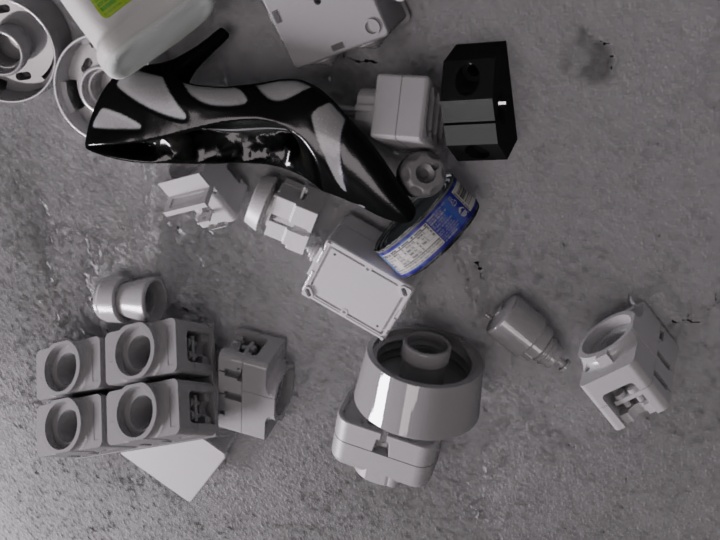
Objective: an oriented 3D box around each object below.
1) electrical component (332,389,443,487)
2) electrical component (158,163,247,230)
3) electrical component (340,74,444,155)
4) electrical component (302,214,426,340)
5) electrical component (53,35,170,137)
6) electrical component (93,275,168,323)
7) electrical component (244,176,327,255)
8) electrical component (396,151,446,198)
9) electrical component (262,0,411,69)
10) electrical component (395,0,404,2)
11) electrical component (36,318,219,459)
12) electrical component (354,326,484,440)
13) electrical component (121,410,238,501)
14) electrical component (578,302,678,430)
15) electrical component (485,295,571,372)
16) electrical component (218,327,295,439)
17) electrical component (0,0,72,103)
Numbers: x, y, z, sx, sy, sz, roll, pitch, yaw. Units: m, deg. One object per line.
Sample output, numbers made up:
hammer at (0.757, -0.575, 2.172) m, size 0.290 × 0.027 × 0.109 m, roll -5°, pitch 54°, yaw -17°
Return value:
electrical component at (0.025, 0.156, 0.984) m, size 0.095 × 0.053 × 0.059 m, roll 17°, pitch 124°, yaw 11°
electrical component at (-0.129, -0.072, 0.898) m, size 0.042 × 0.081 × 0.063 m, roll -10°, pitch 138°, yaw 26°
electrical component at (0.020, -0.117, 0.806) m, size 0.077 × 0.066 × 0.047 m, roll 6°, pitch 89°, yaw 17°
electrical component at (0.000, 0.000, 0.895) m, size 0.096 × 0.061 × 0.061 m, roll 30°, pitch 125°, yaw 2°
electrical component at (-0.202, -0.153, 0.894) m, size 0.099 × 0.064 × 0.099 m, roll 4°, pitch 109°, yaw 10°
electrical component at (-0.215, 0.028, 1.004) m, size 0.055 × 0.045 × 0.045 m, roll 1°, pitch 120°, yaw 21°
electrical component at (-0.064, -0.049, 0.900) m, size 0.055 × 0.048 × 0.066 m, roll 22°, pitch 125°, yaw -2°
electrical component at (0.044, -0.071, 0.815) m, size 0.035 × 0.061 × 0.035 m, roll 0°, pitch 91°, yaw -8°
electrical component at (-0.023, -0.204, 0.790) m, size 0.100 × 0.048 × 0.099 m, roll -14°, pitch 113°, yaw 29°
electrical component at (0.034, -0.241, 0.740) m, size 0.050 × 0.055 × 0.089 m, roll -17°, pitch 112°, yaw 29°
electrical component at (-0.225, 0.114, 1.009) m, size 0.186 × 0.060 × 0.105 m, roll -14°, pitch 73°, yaw 32°
electrical component at (0.052, 0.086, 0.902) m, size 0.108 × 0.108 × 0.060 m, roll 15°, pitch 117°, yaw 13°
electrical component at (-0.177, 0.169, 1.072) m, size 0.100 × 0.048 × 0.099 m, roll 36°, pitch 126°, yaw -2°
electrical component at (0.208, 0.070, 0.839) m, size 0.050 × 0.089 × 0.055 m, roll -32°, pitch 104°, yaw 33°
electrical component at (0.140, 0.055, 0.887) m, size 0.078 × 0.040 × 0.040 m, roll 39°, pitch 125°, yaw -5°
electrical component at (-0.096, 0.107, 1.003) m, size 0.056 × 0.050 × 0.089 m, roll 14°, pitch 124°, yaw 13°
electrical component at (-0.293, -0.191, 0.906) m, size 0.099 × 0.064 × 0.099 m, roll 2°, pitch 118°, yaw 4°
